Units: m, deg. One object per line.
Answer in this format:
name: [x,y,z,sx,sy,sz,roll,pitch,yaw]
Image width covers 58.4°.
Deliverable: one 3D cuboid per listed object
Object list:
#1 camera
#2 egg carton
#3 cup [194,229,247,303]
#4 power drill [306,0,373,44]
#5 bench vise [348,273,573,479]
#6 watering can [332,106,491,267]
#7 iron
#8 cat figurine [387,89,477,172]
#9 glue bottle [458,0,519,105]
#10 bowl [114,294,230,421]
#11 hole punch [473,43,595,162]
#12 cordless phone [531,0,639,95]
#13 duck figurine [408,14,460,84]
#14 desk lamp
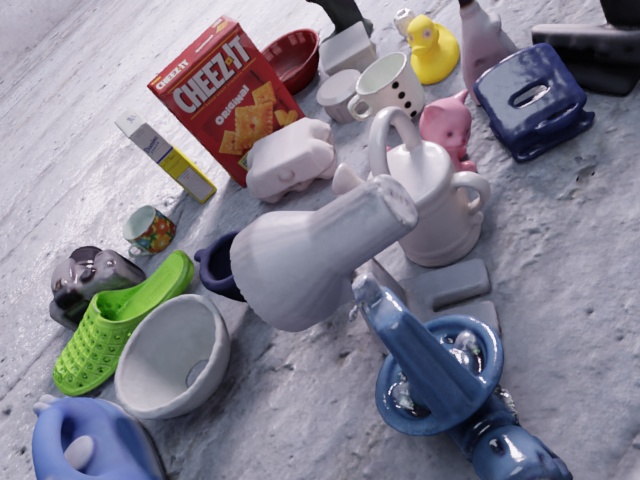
camera: [-0.375,0.058,0.939,0.143,0.101,0.136,-34,43,8]
egg carton: [-0.045,-0.120,0.876,0.150,0.070,0.107,-23,45,18]
cup: [-0.107,0.046,0.762,0.117,0.095,0.092,6,59,39]
power drill: [-0.006,-0.424,0.999,0.229,0.209,0.075,-31,43,11]
bench vise: [0.114,0.115,0.454,0.206,0.220,0.121,26,73,45]
watering can: [0.094,-0.060,0.633,0.172,0.195,0.101,-18,47,23]
iron: [-0.288,0.255,0.682,0.119,0.142,0.257,-44,42,-4]
cat figurine: [0.140,-0.124,0.712,0.127,0.118,0.067,-27,44,15]
glue bottle: [0.207,-0.253,0.730,0.078,0.174,0.037,-17,47,24]
bowl: [-0.174,0.158,0.732,0.167,0.075,0.167,-19,46,22]
hole punch: [0.254,-0.166,0.684,0.108,0.091,0.101,-30,43,12]
cordless phone: [0.312,-0.268,0.659,0.147,0.186,0.094,21,69,44]
duck figurine: [0.163,-0.301,0.866,0.077,0.086,0.104,-4,54,33]
desk lamp: [0.047,0.032,0.575,0.203,0.214,0.118,-20,46,21]
